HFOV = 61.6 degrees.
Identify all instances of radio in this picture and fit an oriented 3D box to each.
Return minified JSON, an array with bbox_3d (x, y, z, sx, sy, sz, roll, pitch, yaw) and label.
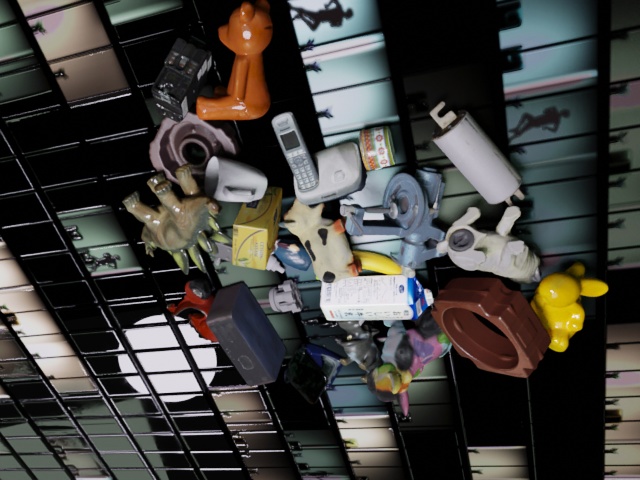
[{"bbox_3d":[-0.170,0.225,1.261,0.073,0.131,0.229,-19,117,20],"label":"radio"}]

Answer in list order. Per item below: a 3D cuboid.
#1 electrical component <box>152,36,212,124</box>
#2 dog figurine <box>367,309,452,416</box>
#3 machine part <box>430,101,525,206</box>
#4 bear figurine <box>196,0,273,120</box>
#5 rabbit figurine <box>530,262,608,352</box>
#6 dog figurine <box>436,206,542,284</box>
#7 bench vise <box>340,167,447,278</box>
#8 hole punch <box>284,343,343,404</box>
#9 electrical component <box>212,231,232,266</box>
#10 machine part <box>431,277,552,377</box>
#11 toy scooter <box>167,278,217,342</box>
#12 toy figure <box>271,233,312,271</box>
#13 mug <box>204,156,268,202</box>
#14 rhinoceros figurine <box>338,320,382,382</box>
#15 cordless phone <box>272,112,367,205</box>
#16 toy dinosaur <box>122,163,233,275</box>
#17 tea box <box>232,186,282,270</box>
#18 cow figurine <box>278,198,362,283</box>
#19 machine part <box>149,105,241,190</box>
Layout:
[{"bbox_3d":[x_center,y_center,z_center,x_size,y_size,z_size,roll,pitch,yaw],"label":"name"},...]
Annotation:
[{"bbox_3d":[-0.241,-0.287,0.949,0.058,0.134,0.115,27,166,-9],"label":"electrical component"},{"bbox_3d":[0.199,0.262,1.158,0.192,0.219,0.108,-12,123,19],"label":"dog figurine"},{"bbox_3d":[0.282,-0.147,0.963,0.243,0.079,0.079,43,120,-17],"label":"machine part"},{"bbox_3d":[-0.144,-0.309,0.925,0.132,0.120,0.195,5,121,12],"label":"bear figurine"},{"bbox_3d":[0.475,0.118,1.045,0.162,0.122,0.173,-34,140,0],"label":"rabbit figurine"},{"bbox_3d":[0.330,0.035,1.039,0.173,0.121,0.190,1,151,28],"label":"dog figurine"},{"bbox_3d":[0.140,-0.032,1.015,0.240,0.129,0.223,0,121,-29],"label":"bench vise"},{"bbox_3d":[-0.014,0.320,1.329,0.116,0.092,0.142,40,129,21],"label":"hole punch"},{"bbox_3d":[-0.208,0.024,1.207,0.063,0.021,0.094,20,123,-2],"label":"electrical component"},{"bbox_3d":[0.341,0.171,1.083,0.201,0.087,0.201,53,153,-15],"label":"machine part"},{"bbox_3d":[-0.291,0.179,1.292,0.135,0.075,0.183,-19,113,22],"label":"toy scooter"},{"bbox_3d":[-0.088,0.017,1.157,0.154,0.058,0.064,26,120,0],"label":"toy figure"},{"bbox_3d":[-0.152,-0.107,1.015,0.107,0.110,0.080,3,117,-32],"label":"mug"},{"bbox_3d":[0.105,0.248,1.233,0.073,0.112,0.190,-6,129,50],"label":"rhinoceros figurine"},{"bbox_3d":[-0.001,-0.166,1.005,0.147,0.089,0.184,-14,112,30],"label":"cordless phone"},{"bbox_3d":[-0.287,-0.028,1.051,0.472,0.105,0.198,-4,123,56],"label":"toy dinosaur"},{"bbox_3d":[-0.122,-0.030,1.065,0.068,0.170,0.098,9,125,2],"label":"tea box"},{"bbox_3d":[-0.002,-0.003,1.099,0.127,0.085,0.194,-19,96,12],"label":"cow figurine"},{"bbox_3d":[-0.245,-0.177,1.067,0.179,0.056,0.179,5,123,7],"label":"machine part"}]
